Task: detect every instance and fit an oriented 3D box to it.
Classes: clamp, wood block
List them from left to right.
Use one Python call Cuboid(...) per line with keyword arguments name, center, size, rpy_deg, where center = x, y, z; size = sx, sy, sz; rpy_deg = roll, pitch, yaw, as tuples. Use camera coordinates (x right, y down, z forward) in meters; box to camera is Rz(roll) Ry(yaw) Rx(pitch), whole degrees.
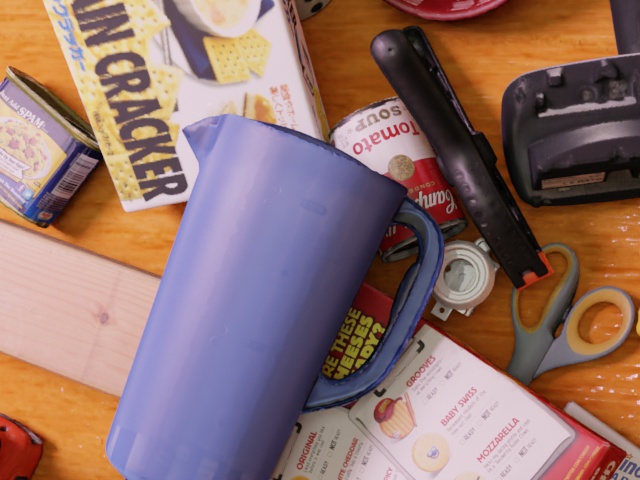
Cuboid(name="wood block", center=(-0.192, 0.049, 0.800), size=(0.206, 0.090, 0.091), rpy_deg=(19, 87, 13))
Cuboid(name="clamp", center=(0.100, -0.064, 0.747), size=(0.036, 0.164, 0.210), rpy_deg=(-29, 103, 15))

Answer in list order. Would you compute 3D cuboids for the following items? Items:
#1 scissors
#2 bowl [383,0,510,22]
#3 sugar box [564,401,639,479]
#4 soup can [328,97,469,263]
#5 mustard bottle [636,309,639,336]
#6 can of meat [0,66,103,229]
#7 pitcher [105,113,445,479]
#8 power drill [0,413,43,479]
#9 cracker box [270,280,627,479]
Cuboid(name="scissors", center=(0.158, 0.103, 0.759), size=(0.096, 0.016, 0.202), rpy_deg=(16, 88, 13))
Cuboid(name="bowl", center=(0.098, -0.242, 0.772), size=(0.162, 0.055, 0.162), rpy_deg=(5, 106, 19))
Cuboid(name="sugar box", center=(0.159, 0.208, 0.733), size=(0.093, 0.048, 0.176), rpy_deg=(37, 89, 14))
Cuboid(name="soup can", center=(0.056, -0.043, 0.769), size=(0.068, 0.068, 0.102), rpy_deg=(-25, 79, 8))
Cuboid(name="mustard bottle", center=(0.243, 0.028, 0.658), size=(0.058, 0.191, 0.096), rpy_deg=(41, 93, 13))
Cuboid(name="can of meat", center=(-0.227, -0.071, 0.837), size=(0.102, 0.057, 0.084), rpy_deg=(40, 95, 13))
Cuboid(name="pitcher", center=(-0.037, 0.051, 0.692), size=(0.149, 0.144, 0.243), rpy_deg=(24, 93, 42))
Cuboid(name="power drill", center=(-0.283, 0.193, 0.755), size=(0.057, 0.187, 0.184), rpy_deg=(30, 89, 12))
Cuboid(name="cracker box", center=(0.068, 0.148, 0.719), size=(0.214, 0.072, 0.164), rpy_deg=(33, 90, 31))
